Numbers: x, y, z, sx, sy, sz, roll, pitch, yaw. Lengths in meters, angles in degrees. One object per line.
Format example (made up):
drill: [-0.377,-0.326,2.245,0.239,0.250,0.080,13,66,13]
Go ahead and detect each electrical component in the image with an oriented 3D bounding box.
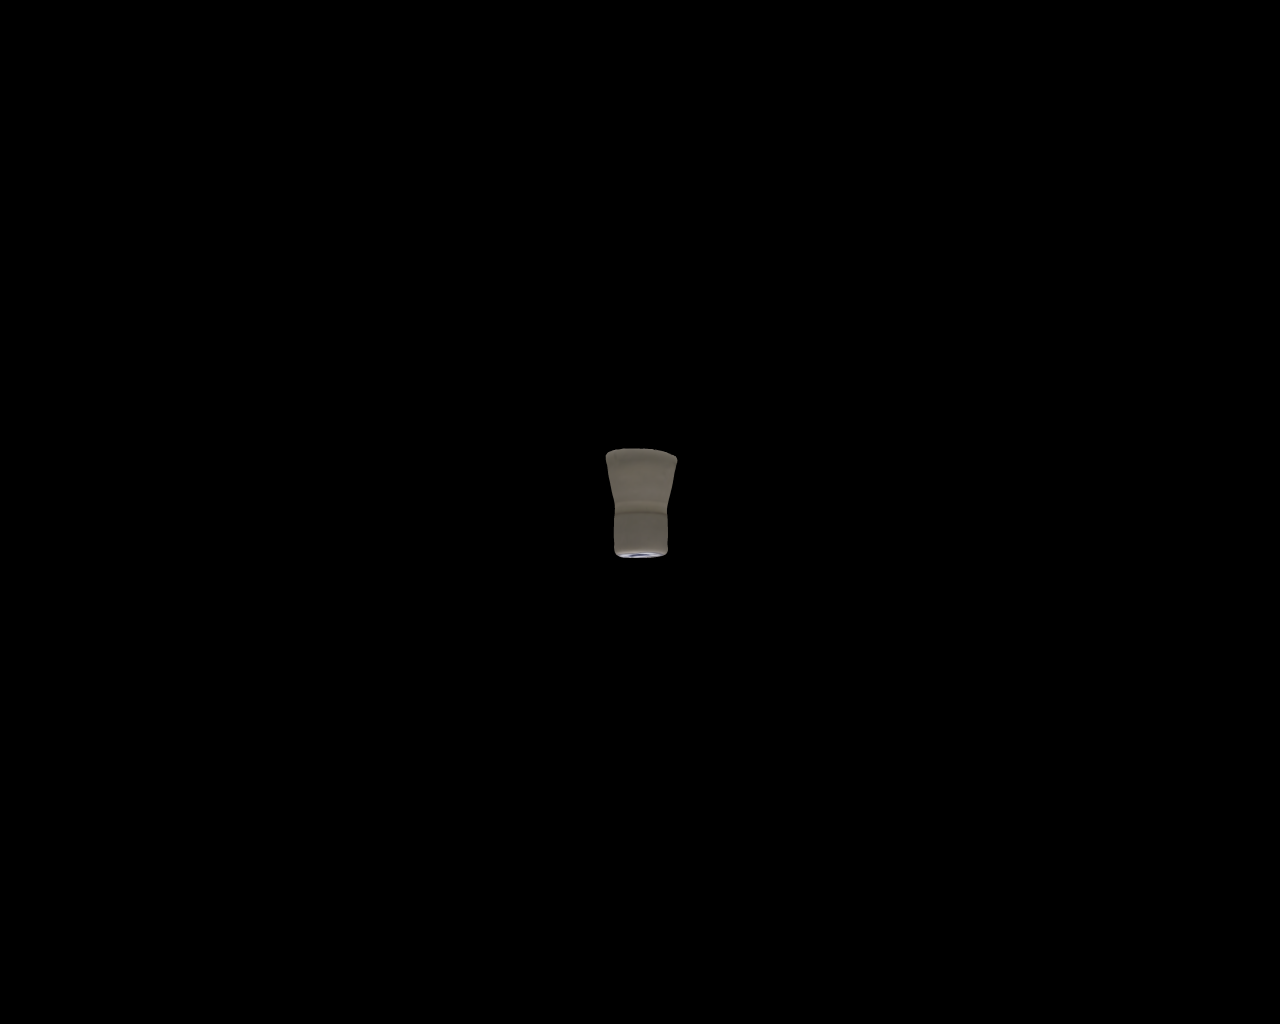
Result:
electrical component: [0.001,-0.003,0.650,0.044,0.065,0.044,0,-10,0]
